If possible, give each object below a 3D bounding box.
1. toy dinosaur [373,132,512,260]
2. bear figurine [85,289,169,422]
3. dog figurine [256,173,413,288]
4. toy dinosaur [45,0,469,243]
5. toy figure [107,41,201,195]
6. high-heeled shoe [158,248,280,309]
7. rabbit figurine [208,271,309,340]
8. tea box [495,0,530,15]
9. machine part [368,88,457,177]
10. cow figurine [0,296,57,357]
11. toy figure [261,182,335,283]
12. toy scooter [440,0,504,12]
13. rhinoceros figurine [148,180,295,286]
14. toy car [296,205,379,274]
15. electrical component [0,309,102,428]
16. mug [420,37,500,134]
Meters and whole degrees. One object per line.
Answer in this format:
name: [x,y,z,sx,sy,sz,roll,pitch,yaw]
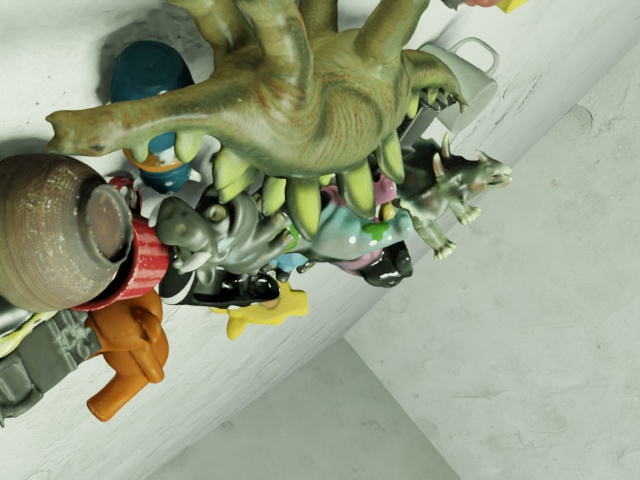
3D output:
toy dinosaur: [0.144,-0.097,0.873,0.131,0.192,0.405,-41,-158,-2]
bear figurine: [-0.230,0.111,0.594,0.132,0.120,0.195,-33,167,-20]
dog figurine: [-0.001,-0.002,0.671,0.219,0.108,0.191,-11,142,2]
toy dinosaur: [0.019,-0.118,0.432,0.471,0.105,0.198,-28,133,-41]
toy figure: [-0.122,-0.085,0.414,0.154,0.064,0.058,119,-15,-65]
high-heeled shoe: [-0.114,0.049,0.667,0.248,0.145,0.086,136,-36,-79]
rabbit figurine: [-0.106,0.105,0.942,0.162,0.122,0.173,-36,-176,-8]
tea box: [0.241,-0.340,0.567,0.098,0.068,0.169,-36,166,-19]
machine part: [0.105,-0.130,0.661,0.084,0.039,0.139,-18,156,-44]
cow figurine: [-0.278,0.060,0.369,0.167,0.098,0.068,-32,170,-32]
toy figure: [-0.028,-0.026,0.778,0.180,0.082,0.089,-59,-158,27]
toy scooter: [0.151,-0.281,0.500,0.135,0.075,0.183,-37,163,-14]
rhinoceros figurine: [-0.092,-0.009,0.510,0.112,0.073,0.190,-38,168,2]
toy car: [0.003,-0.032,0.842,0.202,0.089,0.053,-41,169,7]
electrical component: [-0.278,0.102,0.453,0.134,0.058,0.115,-8,-163,20]
mug: [0.170,-0.211,0.694,0.081,0.107,0.109,-26,156,-48]
